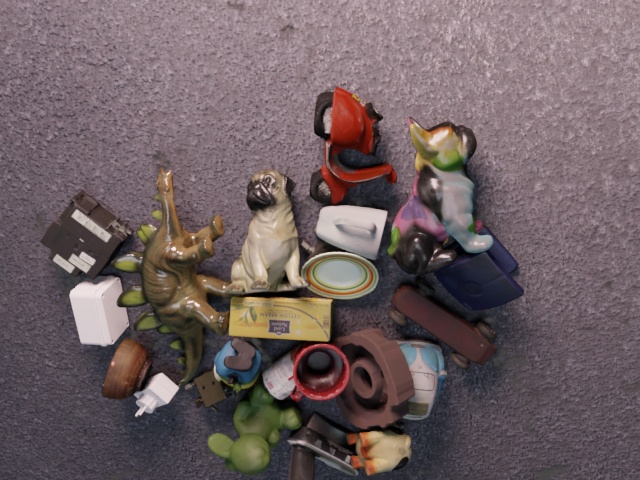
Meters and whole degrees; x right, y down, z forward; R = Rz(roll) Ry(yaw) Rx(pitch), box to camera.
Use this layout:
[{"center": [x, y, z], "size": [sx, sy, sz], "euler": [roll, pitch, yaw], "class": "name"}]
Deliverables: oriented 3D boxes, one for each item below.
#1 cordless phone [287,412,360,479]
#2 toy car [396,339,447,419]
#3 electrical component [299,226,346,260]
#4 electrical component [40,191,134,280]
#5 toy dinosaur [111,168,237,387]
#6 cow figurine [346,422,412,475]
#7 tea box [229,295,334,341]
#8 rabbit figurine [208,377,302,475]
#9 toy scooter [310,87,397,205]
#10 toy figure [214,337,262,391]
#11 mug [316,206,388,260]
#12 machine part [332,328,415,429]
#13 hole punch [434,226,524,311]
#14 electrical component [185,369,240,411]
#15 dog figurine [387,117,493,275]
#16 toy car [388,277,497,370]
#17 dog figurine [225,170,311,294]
[{"center": [0.007, 0.431, 1.011], "size": [0.146, 0.184, 0.088], "euler": [31, 108, -8], "class": "cordless phone"}, {"center": [0.167, 0.266, 0.969], "size": [0.109, 0.103, 0.161], "euler": [7, 112, 3], "class": "toy car"}, {"center": [0.013, 0.021, 0.920], "size": [0.094, 0.021, 0.063], "euler": [40, 111, -12], "class": "electrical component"}, {"center": [-0.408, 0.000, 0.932], "size": [0.115, 0.058, 0.134], "euler": [42, 111, -10], "class": "electrical component"}, {"center": [-0.245, 0.097, 0.939], "size": [0.199, 0.105, 0.470], "euler": [3, 119, 12], "class": "toy dinosaur"}, {"center": [0.117, 0.379, 0.994], "size": [0.127, 0.195, 0.085], "euler": [-5, 72, -10], "class": "cow figurine"}, {"center": [-0.063, 0.132, 0.926], "size": [0.170, 0.098, 0.068], "euler": [1, 87, 6], "class": "tea box"}, {"center": [-0.131, 0.362, 1.001], "size": [0.159, 0.170, 0.121], "euler": [-29, 107, 16], "class": "rabbit figurine"}, {"center": [0.055, -0.137, 0.820], "size": [0.135, 0.075, 0.183], "euler": [5, 117, 3], "class": "toy scooter"}, {"center": [-0.143, 0.224, 0.951], "size": [0.089, 0.082, 0.180], "euler": [46, 155, 4], "class": "toy figure"}, {"center": [0.048, -0.018, 0.857], "size": [0.107, 0.109, 0.080], "euler": [12, 88, 8], "class": "mug"}, {"center": [0.086, 0.240, 0.938], "size": [0.056, 0.180, 0.179], "euler": [-11, 121, -39], "class": "machine part"}, {"center": [0.257, 0.057, 0.879], "size": [0.116, 0.092, 0.142], "euler": [-39, 108, 23], "class": "hole punch"}, {"center": [-0.205, 0.292, 1.049], "size": [0.102, 0.045, 0.078], "euler": [-35, 78, 15], "class": "electrical component"}, {"center": [0.163, -0.075, 0.822], "size": [0.192, 0.108, 0.219], "euler": [-24, 105, 17], "class": "dog figurine"}, {"center": [0.215, 0.146, 0.938], "size": [0.202, 0.053, 0.089], "euler": [33, 102, -5], "class": "toy car"}, {"center": [-0.095, -0.008, 0.895], "size": [0.172, 0.121, 0.190], "euler": [-16, 75, 48], "class": "dog figurine"}]
